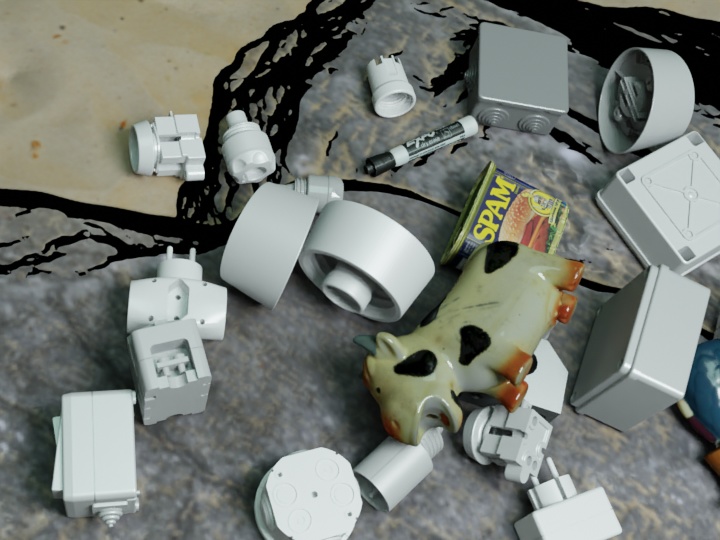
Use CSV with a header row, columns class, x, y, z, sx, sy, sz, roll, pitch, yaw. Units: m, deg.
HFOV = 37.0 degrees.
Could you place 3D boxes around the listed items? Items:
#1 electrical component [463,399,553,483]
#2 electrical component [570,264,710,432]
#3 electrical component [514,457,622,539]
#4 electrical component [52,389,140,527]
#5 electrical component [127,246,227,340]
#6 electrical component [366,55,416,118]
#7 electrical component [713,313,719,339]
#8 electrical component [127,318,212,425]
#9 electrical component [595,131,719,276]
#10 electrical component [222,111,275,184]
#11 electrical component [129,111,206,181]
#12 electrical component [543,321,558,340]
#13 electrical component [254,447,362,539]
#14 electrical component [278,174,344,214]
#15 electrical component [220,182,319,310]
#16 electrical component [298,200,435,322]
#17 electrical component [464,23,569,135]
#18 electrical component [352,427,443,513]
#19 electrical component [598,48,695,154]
class,x,y,z,sx,sy,sz,roll,pitch,yaw
electrical component,0.117,0.135,0.868,0.048,0.055,0.066,41,63,-42
electrical component,0.235,0.067,0.903,0.056,0.108,0.108,25,63,-3
electrical component,0.159,0.189,0.863,0.066,0.047,0.076,-16,70,-19
electrical component,-0.196,0.143,0.798,0.061,0.061,0.096,-2,66,-13
electrical component,-0.148,0.017,0.878,0.077,0.043,0.079,4,64,-10
electrical component,0.028,-0.173,1.009,0.040,0.040,0.046,-7,61,-15
electrical component,0.355,0.047,0.946,0.054,0.095,0.059,24,63,-1
electrical component,-0.148,0.075,0.825,0.050,0.089,0.055,-12,69,-17
electrical component,0.297,-0.058,1.004,0.109,0.056,0.108,-27,74,-22
electrical component,-0.102,-0.111,0.948,0.043,0.043,0.062,-13,68,-18
electrical component,-0.168,-0.106,0.931,0.055,0.048,0.066,-5,67,-23
electrical component,0.150,0.043,0.930,0.040,0.046,0.040,5,64,-10
electrical component,-0.039,0.177,0.823,0.080,0.051,0.080,5,64,-10
electrical component,-0.046,-0.067,0.945,0.061,0.035,0.035,5,65,-7
electrical component,-0.071,-0.021,0.883,0.064,0.099,0.099,26,63,7
electrical component,0.000,0.000,0.886,0.108,0.108,0.060,31,69,3
electrical component,0.150,-0.182,1.033,0.100,0.048,0.099,8,64,-9
electrical component,0.036,0.150,0.857,0.081,0.043,0.043,-39,79,-25
electrical component,0.269,-0.162,1.025,0.064,0.099,0.099,-8,67,-22
